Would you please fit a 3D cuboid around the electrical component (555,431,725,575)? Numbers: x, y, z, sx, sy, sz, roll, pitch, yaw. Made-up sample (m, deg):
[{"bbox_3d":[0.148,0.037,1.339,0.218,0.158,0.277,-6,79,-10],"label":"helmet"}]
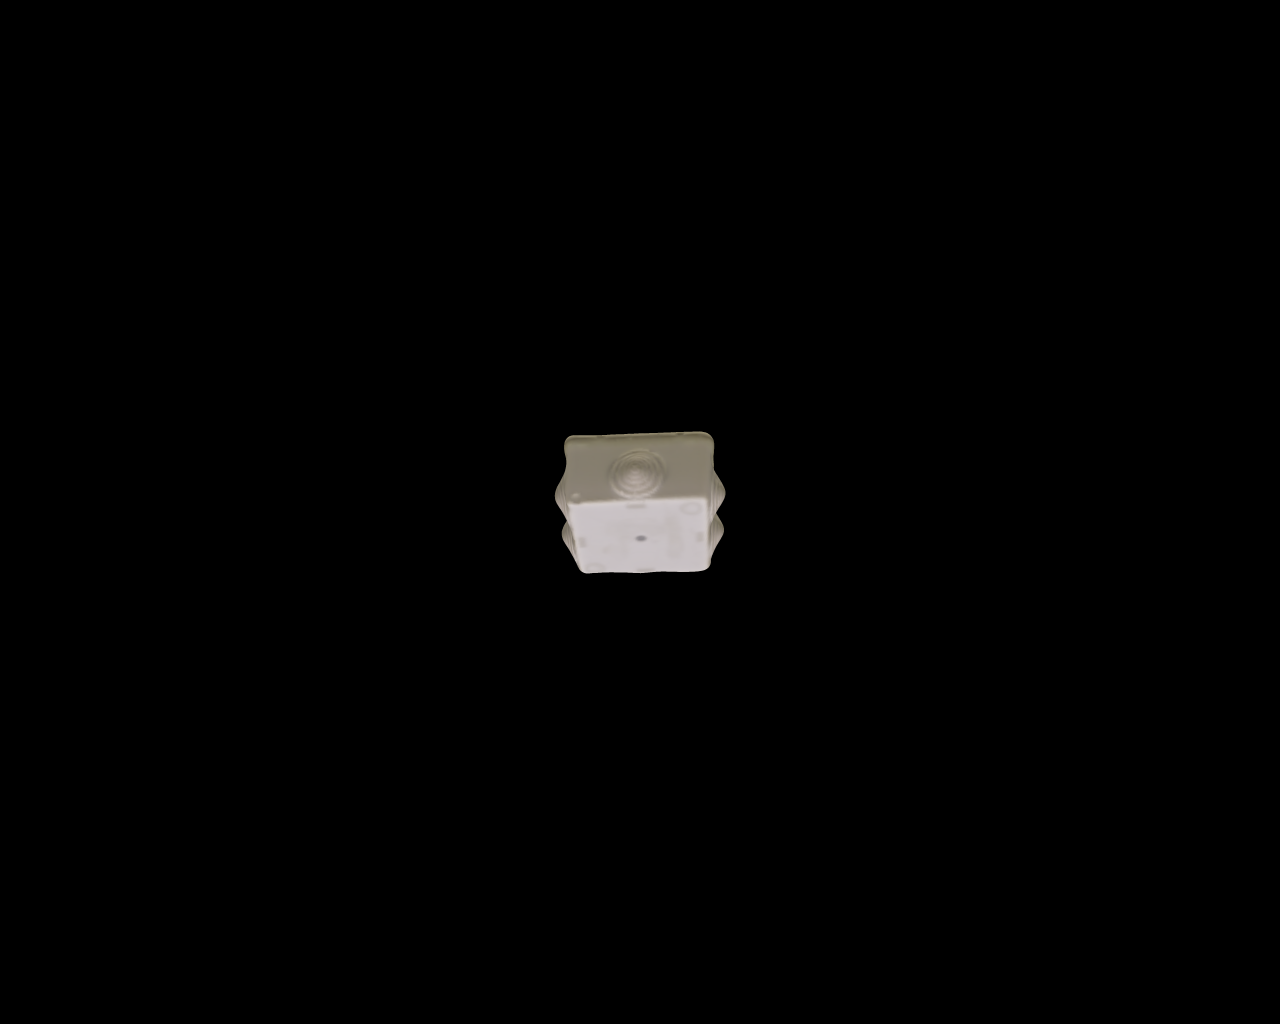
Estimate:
[{"bbox_3d":[0.001,-0.003,0.650,0.100,0.048,0.099,-1,-34,2],"label":"electrical component"}]
